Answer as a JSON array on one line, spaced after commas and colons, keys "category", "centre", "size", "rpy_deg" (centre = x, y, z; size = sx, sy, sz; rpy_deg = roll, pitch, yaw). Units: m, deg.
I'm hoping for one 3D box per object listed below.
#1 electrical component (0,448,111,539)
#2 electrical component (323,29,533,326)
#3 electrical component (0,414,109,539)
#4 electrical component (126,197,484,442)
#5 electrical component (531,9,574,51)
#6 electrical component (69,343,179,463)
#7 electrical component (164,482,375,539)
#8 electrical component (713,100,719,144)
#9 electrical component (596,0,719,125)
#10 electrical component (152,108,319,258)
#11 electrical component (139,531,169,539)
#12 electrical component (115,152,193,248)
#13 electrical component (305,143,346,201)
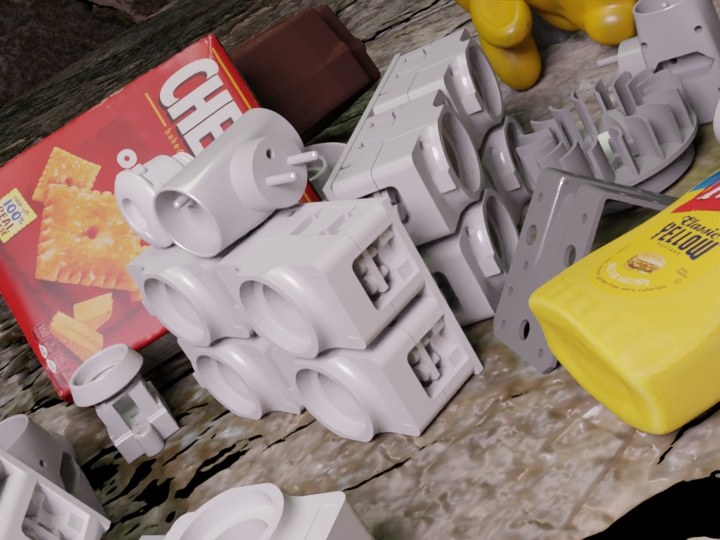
[{"category": "electrical component", "centre": [-0.213, 0.154, 0.464], "size": [0.186, 0.105, 0.060], "rpy_deg": [-42, 22, 18]}, {"category": "electrical component", "centre": [0.052, -0.058, 0.635], "size": [0.060, 0.105, 0.186], "rpy_deg": [-19, 26, 26]}, {"category": "electrical component", "centre": [-0.179, 0.115, 0.598], "size": [0.043, 0.077, 0.079], "rpy_deg": [-31, 23, 1]}, {"category": "electrical component", "centre": [-0.040, 0.026, 0.576], "size": [0.186, 0.105, 0.060], "rpy_deg": [0, 38, 51]}, {"category": "electrical component", "centre": [0.143, -0.223, 0.924], "size": [0.058, 0.057, 0.078], "rpy_deg": [-42, 25, -25]}, {"category": "electrical component", "centre": [-0.145, 0.079, 0.658], "size": [0.048, 0.055, 0.066], "rpy_deg": [-35, 23, -9]}, {"category": "electrical component", "centre": [-0.055, 0.154, 0.389], "size": [0.089, 0.061, 0.150], "rpy_deg": [-15, 27, 32]}, {"category": "electrical component", "centre": [0.209, -0.080, 0.573], "size": [0.040, 0.040, 0.078], "rpy_deg": [-25, 23, 14]}, {"category": "electrical component", "centre": [0.184, -0.127, 0.654], "size": [0.079, 0.077, 0.043], "rpy_deg": [-11, 30, 38]}, {"category": "electrical component", "centre": [-0.054, -0.047, 0.547], "size": [0.079, 0.043, 0.077], "rpy_deg": [-6, 33, 43]}, {"category": "electrical component", "centre": [-0.094, 0.145, 0.477], "size": [0.055, 0.048, 0.066], "rpy_deg": [-9, 29, 30]}, {"category": "electrical component", "centre": [-0.102, -0.045, 0.602], "size": [0.062, 0.048, 0.048], "rpy_deg": [-37, 23, -32]}, {"category": "electrical component", "centre": [-0.034, -0.049, 0.806], "size": [0.099, 0.064, 0.099], "rpy_deg": [-15, 35, 10]}]
